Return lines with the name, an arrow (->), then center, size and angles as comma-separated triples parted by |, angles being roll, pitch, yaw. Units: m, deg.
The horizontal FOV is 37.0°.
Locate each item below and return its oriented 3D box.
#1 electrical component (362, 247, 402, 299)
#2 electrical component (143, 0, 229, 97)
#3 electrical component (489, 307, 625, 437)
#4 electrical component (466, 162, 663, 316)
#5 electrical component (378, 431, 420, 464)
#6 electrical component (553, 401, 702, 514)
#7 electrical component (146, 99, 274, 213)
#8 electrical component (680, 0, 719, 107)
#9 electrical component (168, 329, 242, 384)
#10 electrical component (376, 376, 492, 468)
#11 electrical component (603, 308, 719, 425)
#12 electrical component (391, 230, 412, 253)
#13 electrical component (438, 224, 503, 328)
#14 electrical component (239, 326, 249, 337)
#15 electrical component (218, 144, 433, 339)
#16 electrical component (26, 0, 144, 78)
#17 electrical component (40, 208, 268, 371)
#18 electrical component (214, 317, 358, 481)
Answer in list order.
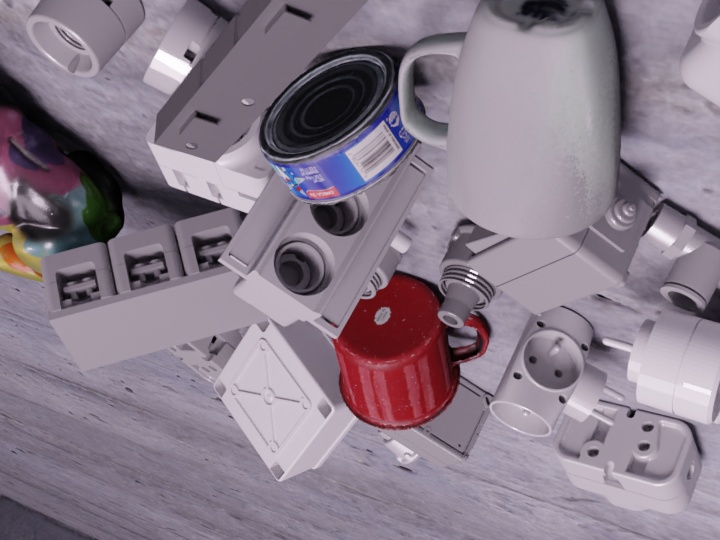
electrical component -> 0.000, 0.000, 0.730 | 0.043, 0.062, 0.043 | 23, 154, 12
electrical component -> -0.089, -0.119, 0.611 | 0.047, 0.055, 0.055 | 30, 156, -11
electrical component -> 0.136, 0.074, 0.708 | 0.079, 0.077, 0.044 | 28, 156, 2
electrical component -> 0.107, -0.025, 0.568 | 0.061, 0.061, 0.096 | 35, 155, -13
electrical component -> 0.036, 0.144, 0.989 | 0.062, 0.048, 0.048 | 41, 154, -9
electrical component -> 0.198, 0.139, 0.792 | 0.095, 0.053, 0.059 | 11, 150, 34
electrical component -> -0.084, -0.077, 0.687 | 0.089, 0.050, 0.055 | 20, 154, 20
electrical component -> 0.162, -0.094, 0.387 | 0.059, 0.053, 0.095 | 31, 155, -4
electrical component -> -0.139, 0.057, 0.991 | 0.054, 0.059, 0.095 | -4, 140, 50
electrical component -> 0.050, 0.113, 0.891 | 0.096, 0.061, 0.061 | 33, 155, -8
electrical component -> 0.173, 0.050, 0.602 | 0.074, 0.052, 0.138 | 17, -179, 26
electrical component -> 0.007, -0.032, 0.696 | 0.061, 0.035, 0.035 | 34, 155, -16
electrical component -> 0.069, 0.006, 0.668 | 0.048, 0.062, 0.048 | 24, 155, 12
electrical component -> -0.081, 0.061, 0.962 | 0.040, 0.040, 0.046 | -2, 135, 48
electrical component -> -0.022, -0.030, 0.626 | 0.079, 0.121, 0.063 | 35, 157, -11
electrical component -> -0.165, -0.149, 0.641 | 0.055, 0.047, 0.055 | 24, 155, 12
electrical component -> -0.154, 0.012, 0.815 | 0.150, 0.061, 0.089 | -15, 151, -6
electrical component -> -0.056, 0.099, 0.891 | 0.108, 0.056, 0.108 | 52, 130, 21
